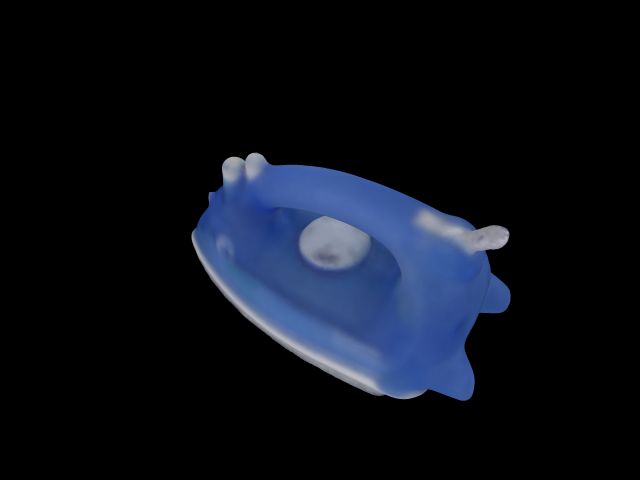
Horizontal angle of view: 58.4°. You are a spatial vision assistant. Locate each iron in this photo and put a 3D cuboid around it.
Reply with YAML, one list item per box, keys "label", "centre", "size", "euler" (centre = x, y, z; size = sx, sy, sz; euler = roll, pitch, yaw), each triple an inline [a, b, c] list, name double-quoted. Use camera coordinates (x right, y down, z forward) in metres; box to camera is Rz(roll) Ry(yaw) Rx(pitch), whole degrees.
- label: "iron"
  centre: [0.004, 0.001, 0.400]
  size: [0.257, 0.141, 0.119]
  euler: [22, 52, 18]
